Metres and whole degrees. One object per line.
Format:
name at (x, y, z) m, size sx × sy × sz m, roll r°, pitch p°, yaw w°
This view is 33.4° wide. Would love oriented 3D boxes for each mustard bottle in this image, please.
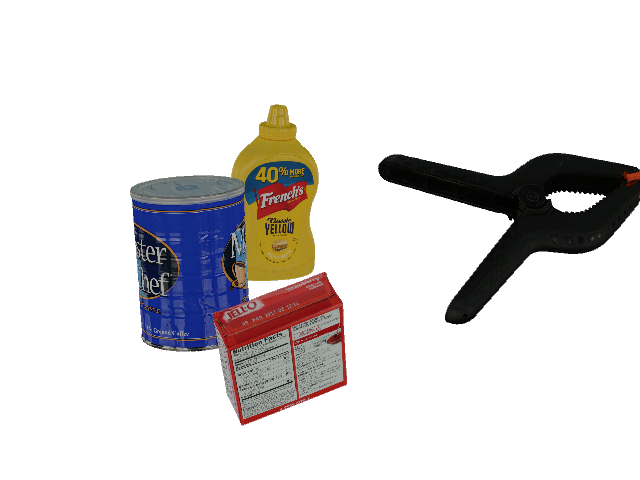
mustard bottle at (-0.050, -0.053, 1.172) m, size 0.096 × 0.192 × 0.058 m, roll -3°, pitch 19°, yaw -18°

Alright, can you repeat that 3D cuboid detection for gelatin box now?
gelatin box at (-0.023, 0.066, 0.644) m, size 0.073 × 0.030 × 0.089 m, roll -20°, pitch -39°, yaw -13°

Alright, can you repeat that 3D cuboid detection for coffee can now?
coffee can at (-0.117, 0.018, 0.974) m, size 0.103 × 0.140 × 0.103 m, roll -2°, pitch 14°, yaw 0°

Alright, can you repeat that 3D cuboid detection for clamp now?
clamp at (0.163, -0.015, 0.842) m, size 0.210 × 0.164 × 0.036 m, roll -7°, pitch -36°, yaw -7°
